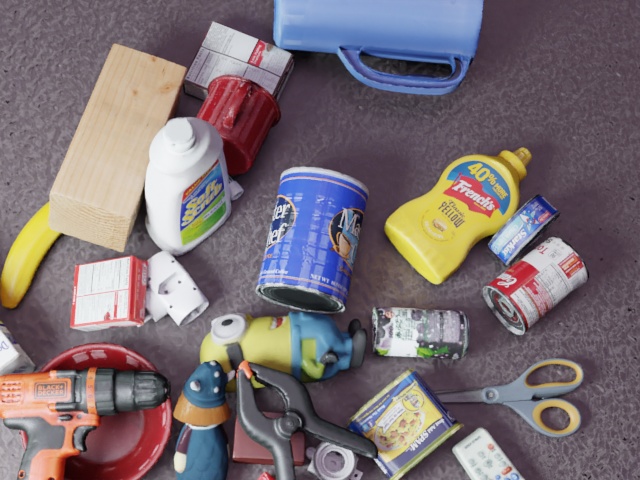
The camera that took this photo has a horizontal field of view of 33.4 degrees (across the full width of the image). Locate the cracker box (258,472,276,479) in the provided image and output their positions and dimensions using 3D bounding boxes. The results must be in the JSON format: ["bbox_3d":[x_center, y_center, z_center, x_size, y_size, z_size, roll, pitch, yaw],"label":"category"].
[{"bbox_3d":[-0.059,0.374,1.097,0.164,0.072,0.213,37,74,8],"label":"cracker box"}]

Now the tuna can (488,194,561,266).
[{"bbox_3d":[0.233,-0.012,1.218,0.086,0.086,0.034,-42,78,-13],"label":"tuna can"}]

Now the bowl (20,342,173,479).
[{"bbox_3d":[-0.237,0.195,1.152,0.162,0.055,0.162,1,73,-2],"label":"bowl"}]

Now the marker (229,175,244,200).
[{"bbox_3d":[-0.134,-0.098,1.263,0.020,0.020,0.121,-37,78,-12],"label":"marker"}]

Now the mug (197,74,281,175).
[{"bbox_3d":[-0.099,-0.134,1.217,0.093,0.117,0.081,25,60,-4],"label":"mug"}]

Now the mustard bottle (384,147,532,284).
[{"bbox_3d":[0.173,-0.043,1.239,0.191,0.058,0.096,-40,77,-13],"label":"mustard bottle"}]

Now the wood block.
[{"bbox_3d":[-0.226,-0.105,1.199,0.090,0.091,0.206,18,62,-6],"label":"wood block"}]

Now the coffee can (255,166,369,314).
[{"bbox_3d":[-0.008,0.001,1.195,0.103,0.103,0.140,12,73,1],"label":"coffee can"}]

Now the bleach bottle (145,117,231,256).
[{"bbox_3d":[-0.146,-0.063,1.131,0.102,0.251,0.068,-39,79,-13],"label":"bleach bottle"}]

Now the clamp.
[{"bbox_3d":[-0.036,0.204,1.103,0.171,0.039,0.120,42,64,8],"label":"clamp"}]

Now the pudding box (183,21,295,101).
[{"bbox_3d":[-0.098,-0.202,1.286,0.113,0.039,0.090,22,73,6],"label":"pudding box"}]

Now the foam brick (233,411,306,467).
[{"bbox_3d":[-0.054,0.215,1.156,0.078,0.051,0.053,4,72,-1],"label":"foam brick"}]

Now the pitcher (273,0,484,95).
[{"bbox_3d":[0.067,-0.266,1.260,0.242,0.145,0.149,2,33,-3],"label":"pitcher"}]

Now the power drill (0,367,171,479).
[{"bbox_3d":[-0.244,0.222,1.085,0.184,0.057,0.187,-3,70,1],"label":"power drill"}]

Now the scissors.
[{"bbox_3d":[0.204,0.190,1.193,0.201,0.016,0.096,-17,77,-4],"label":"scissors"}]

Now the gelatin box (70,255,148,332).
[{"bbox_3d":[-0.233,0.060,1.186,0.089,0.030,0.073,-9,71,30],"label":"gelatin box"}]

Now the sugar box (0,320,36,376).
[{"bbox_3d":[-0.383,0.079,1.162,0.048,0.093,0.176,-41,80,-13],"label":"sugar box"}]

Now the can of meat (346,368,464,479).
[{"bbox_3d":[0.091,0.202,1.159,0.102,0.057,0.084,-39,77,-4],"label":"can of meat"}]

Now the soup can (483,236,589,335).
[{"bbox_3d":[0.245,0.051,1.209,0.102,0.068,0.068,-36,78,-13],"label":"soup can"}]

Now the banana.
[{"bbox_3d":[-0.300,-0.008,1.220,0.197,0.037,0.070,-41,79,-13],"label":"banana"}]
